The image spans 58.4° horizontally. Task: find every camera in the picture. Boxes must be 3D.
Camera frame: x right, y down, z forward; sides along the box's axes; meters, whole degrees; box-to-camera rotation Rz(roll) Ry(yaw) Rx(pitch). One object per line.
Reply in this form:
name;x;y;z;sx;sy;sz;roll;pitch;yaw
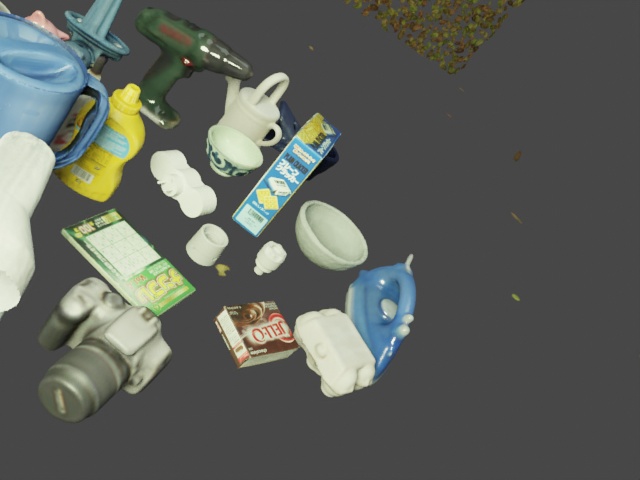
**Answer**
camera;-0.255;0.125;0.647;0.143;0.100;0.137;42;30;-2

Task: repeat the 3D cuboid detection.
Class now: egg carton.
egg carton;0.022;0.182;0.938;0.108;0.069;0.150;-1;51;-51

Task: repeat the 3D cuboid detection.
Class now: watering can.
watering can;-0.141;-0.283;1.216;0.173;0.193;0.101;38;30;-9

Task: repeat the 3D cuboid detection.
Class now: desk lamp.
desk lamp;-0.347;0.001;0.581;0.118;0.213;0.203;28;33;-24

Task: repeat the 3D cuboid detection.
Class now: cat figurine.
cat figurine;-0.491;-0.340;0.945;0.128;0.117;0.067;26;33;-26

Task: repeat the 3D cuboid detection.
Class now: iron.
iron;0.130;0.136;1.053;0.119;0.141;0.258;33;31;-17

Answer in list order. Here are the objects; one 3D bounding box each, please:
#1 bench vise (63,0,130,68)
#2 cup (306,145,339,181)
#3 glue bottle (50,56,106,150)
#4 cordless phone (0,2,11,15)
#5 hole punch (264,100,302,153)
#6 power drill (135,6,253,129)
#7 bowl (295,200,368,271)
bench vise;-0.381;-0.357;0.996;0.122;0.219;0.207;22;36;-32
cup;-0.021;-0.181;1.328;0.092;0.094;0.118;42;30;-1
glue bottle;-0.366;-0.210;0.871;0.037;0.173;0.078;48;30;9
cordless phone;-0.494;-0.279;0.794;0.147;0.184;0.094;41;30;-3
hole punch;-0.078;-0.266;1.373;0.101;0.091;0.108;30;32;-21
power drill;-0.267;-0.321;1.099;0.230;0.208;0.075;38;30;-9
bowl;0.011;0.004;1.148;0.168;0.074;0.167;30;32;-21
